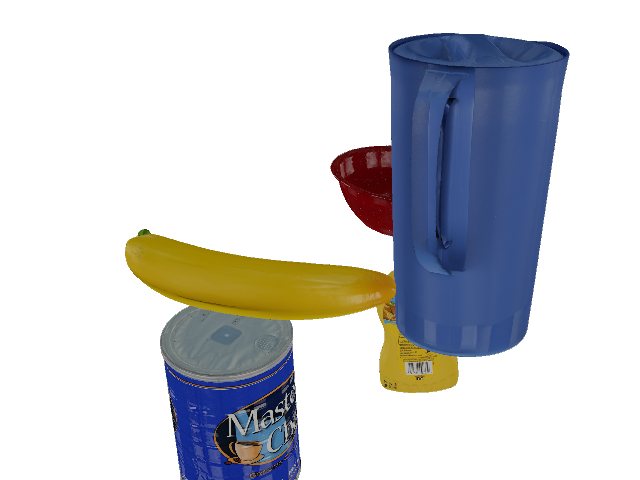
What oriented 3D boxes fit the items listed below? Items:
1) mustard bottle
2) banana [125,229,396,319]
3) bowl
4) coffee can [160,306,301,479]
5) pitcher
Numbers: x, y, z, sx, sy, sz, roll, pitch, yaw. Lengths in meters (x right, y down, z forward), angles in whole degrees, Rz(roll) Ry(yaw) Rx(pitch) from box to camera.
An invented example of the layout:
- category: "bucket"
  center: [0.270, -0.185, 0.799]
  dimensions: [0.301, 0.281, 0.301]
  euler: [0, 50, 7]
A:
- category: "mustard bottle"
  center: [0.116, 0.087, 1.283]
  dimensions: [0.096, 0.192, 0.058]
  euler: [-2, 22, 6]
- category: "banana"
  center: [-0.053, 0.020, 0.682]
  dimensions: [0.198, 0.037, 0.069]
  euler: [13, 34, 24]
- category: "bowl"
  center: [0.089, -0.044, 1.080]
  dimensions: [0.162, 0.055, 0.162]
  euler: [4, 24, -2]
- category: "coffee can"
  center: [-0.070, 0.130, 0.856]
  dimensions: [0.103, 0.140, 0.103]
  euler: [-2, 32, 1]
- category: "pitcher"
  center: [0.111, -0.033, 0.826]
  dimensions: [0.149, 0.243, 0.145]
  euler: [-7, 22, -19]
